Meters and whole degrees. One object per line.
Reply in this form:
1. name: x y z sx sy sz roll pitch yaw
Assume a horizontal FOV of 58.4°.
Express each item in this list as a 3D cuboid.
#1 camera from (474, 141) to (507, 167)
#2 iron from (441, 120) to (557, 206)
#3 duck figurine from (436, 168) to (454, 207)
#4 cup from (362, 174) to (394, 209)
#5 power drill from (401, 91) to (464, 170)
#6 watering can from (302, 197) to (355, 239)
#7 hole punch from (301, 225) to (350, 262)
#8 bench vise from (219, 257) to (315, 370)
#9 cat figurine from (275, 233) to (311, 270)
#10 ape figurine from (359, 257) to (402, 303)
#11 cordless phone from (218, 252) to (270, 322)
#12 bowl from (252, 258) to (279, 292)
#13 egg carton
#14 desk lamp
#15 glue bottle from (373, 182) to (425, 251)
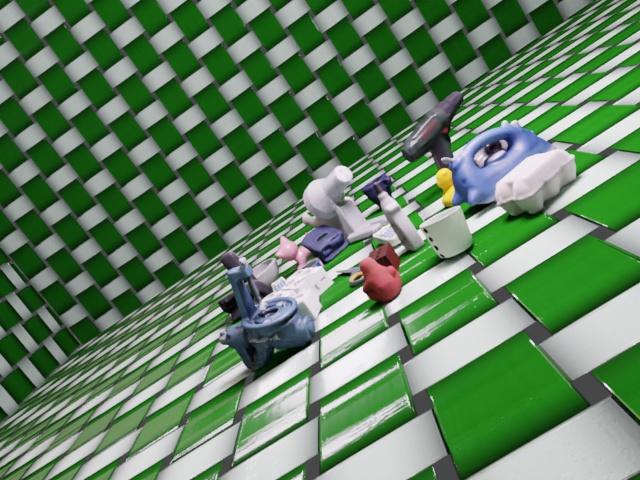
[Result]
1. camera: 0.417 -0.211 1.386 0.143 0.101 0.136 -35 11 -4
2. iron: 0.386 -0.181 1.243 0.258 0.141 0.118 -37 11 -10
3. duck figurine: 0.317 -0.134 1.393 0.077 0.086 0.104 -35 11 -1
4. cup: 0.199 -0.148 1.786 0.092 0.095 0.117 -42 13 -33
5. power drill: 0.336 -0.252 1.522 0.230 0.208 0.075 -37 11 -13
6. watering can: 0.024 -0.090 1.796 0.173 0.194 0.101 -34 11 5
7. hole punch: 0.015 0.006 1.681 0.109 0.091 0.101 -40 12 -26
8. bench vise: -0.143 0.154 1.168 0.207 0.220 0.121 -33 11 10
9. cat figurine: -0.074 0.030 1.773 0.128 0.118 0.067 -36 11 -7
10. ape figurine: 0.111 0.072 1.107 0.078 0.092 0.076 -33 11 7
11. cordless phone: -0.251 0.131 1.685 0.147 0.185 0.094 -32 11 13
12. bowl: -0.188 0.132 1.790 0.167 0.075 0.167 -33 11 8
13. egg carton: 0.402 -0.109 1.072 0.150 0.069 0.107 -39 11 -19
14. desk lamp: 0.072 -0.105 1.662 0.118 0.214 0.202 -43 14 -36
15. glue bottle: 0.167 -0.055 1.269 0.037 0.173 0.078 -36 11 -5
